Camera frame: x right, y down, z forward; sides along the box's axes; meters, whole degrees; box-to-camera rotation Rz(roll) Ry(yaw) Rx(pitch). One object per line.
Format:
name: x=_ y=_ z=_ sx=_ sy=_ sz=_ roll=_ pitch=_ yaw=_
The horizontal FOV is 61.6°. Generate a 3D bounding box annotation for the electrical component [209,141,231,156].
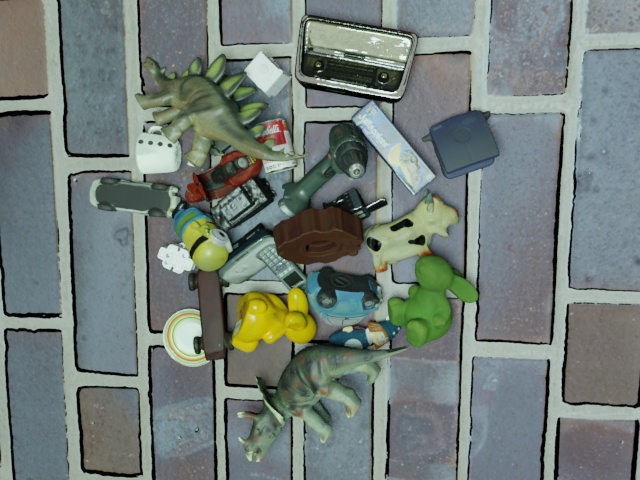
electrical component: x=-0.200 y=-0.220 z=1.127 sx=0.102 sy=0.045 sz=0.078 roll=-29 pitch=94 yaw=10

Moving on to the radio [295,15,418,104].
radio: x=0.067 y=-0.352 z=1.061 sx=0.230 sy=0.073 sz=0.131 roll=12 pitch=98 yaw=6

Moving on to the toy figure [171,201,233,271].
toy figure: x=-0.247 y=-0.007 z=1.107 sx=0.180 sy=0.082 sz=0.089 roll=38 pitch=110 yaw=37

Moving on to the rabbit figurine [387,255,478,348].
rabbit figurine: x=0.229 y=0.108 z=1.057 sx=0.159 sy=0.121 sz=0.170 roll=-5 pitch=120 yaw=-16

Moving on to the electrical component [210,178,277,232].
electrical component: x=-0.156 y=-0.073 z=1.095 sx=0.115 sy=0.134 sz=0.058 roll=-37 pitch=90 yaw=12

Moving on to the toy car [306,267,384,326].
toy car: x=0.046 y=0.126 z=1.117 sx=0.162 sy=0.109 sz=0.102 roll=7 pitch=120 yaw=-5

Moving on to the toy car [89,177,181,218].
toy car: x=-0.400 y=-0.092 z=1.165 sx=0.202 sy=0.056 sz=0.073 roll=7 pitch=92 yaw=5

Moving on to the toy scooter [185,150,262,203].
toy scooter: x=-0.206 y=-0.126 z=1.094 sx=0.184 sy=0.135 sz=0.075 roll=-28 pitch=91 yaw=9

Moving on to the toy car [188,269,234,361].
toy car: x=-0.233 y=0.156 z=1.160 sx=0.089 sy=0.053 sz=0.202 roll=-7 pitch=82 yaw=-6

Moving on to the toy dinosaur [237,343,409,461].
toy dinosaur: x=-0.013 y=0.290 z=1.103 sx=0.192 sy=0.131 sz=0.404 roll=37 pitch=110 yaw=-4

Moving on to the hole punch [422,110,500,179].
hole punch: x=0.280 y=-0.187 z=1.048 sx=0.142 sy=0.092 sz=0.115 roll=-20 pitch=90 yaw=13

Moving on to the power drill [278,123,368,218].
power drill: x=0.008 y=-0.125 z=1.034 sx=0.086 sy=0.232 sz=0.207 roll=31 pitch=120 yaw=-18

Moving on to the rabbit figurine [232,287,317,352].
rabbit figurine: x=-0.081 y=0.162 z=1.122 sx=0.173 sy=0.122 sz=0.162 roll=22 pitch=136 yaw=-18

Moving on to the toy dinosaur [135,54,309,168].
toy dinosaur: x=-0.211 y=-0.247 z=1.038 sx=0.198 sy=0.105 sz=0.472 roll=-45 pitch=63 yaw=-1

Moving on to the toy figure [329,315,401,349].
toy figure: x=0.097 y=0.206 z=1.136 sx=0.155 sy=0.064 sz=0.058 roll=-16 pitch=52 yaw=10

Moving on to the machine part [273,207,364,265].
machine part: x=-0.002 y=-0.003 z=1.060 sx=0.179 sy=0.179 sz=0.056 roll=-10 pitch=66 yaw=9

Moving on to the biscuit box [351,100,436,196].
biscuit box: x=0.146 y=-0.184 z=1.077 sx=0.059 sy=0.063 sz=0.202 roll=-40 pitch=91 yaw=9

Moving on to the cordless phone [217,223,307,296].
cordless phone: x=-0.112 y=0.071 z=1.142 sx=0.146 sy=0.089 sz=0.184 roll=-37 pitch=109 yaw=10

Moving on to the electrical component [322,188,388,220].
electrical component: x=0.073 y=-0.070 z=1.089 sx=0.119 sy=0.074 sz=0.048 roll=-27 pitch=70 yaw=14

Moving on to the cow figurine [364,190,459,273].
cow figurine: x=0.185 y=-0.021 z=1.085 sx=0.195 sy=0.085 sz=0.127 roll=-19 pitch=100 yaw=10
